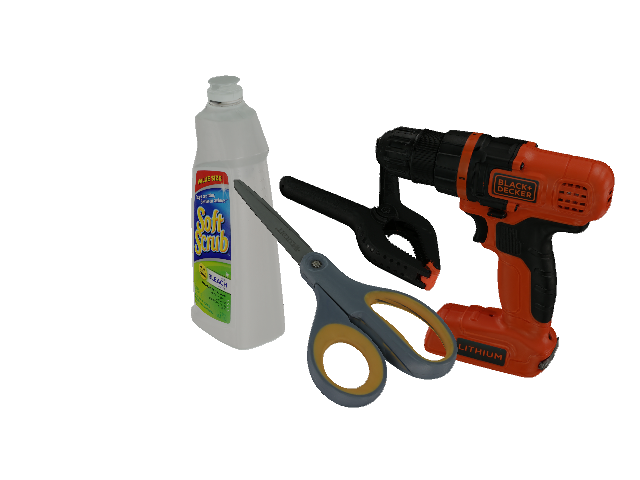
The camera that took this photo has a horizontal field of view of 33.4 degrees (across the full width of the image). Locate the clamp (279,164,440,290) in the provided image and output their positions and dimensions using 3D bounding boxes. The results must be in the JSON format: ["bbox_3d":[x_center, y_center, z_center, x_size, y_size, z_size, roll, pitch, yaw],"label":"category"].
[{"bbox_3d":[0.059,-0.023,1.224,0.164,0.210,0.036,-13,-38,-25],"label":"clamp"}]

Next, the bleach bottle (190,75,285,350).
[{"bbox_3d":[-0.084,-0.029,0.989,0.067,0.251,0.103,-20,30,-33],"label":"bleach bottle"}]

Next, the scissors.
[{"bbox_3d":[-0.010,0.033,0.657,0.202,0.016,0.096,32,54,25],"label":"scissors"}]

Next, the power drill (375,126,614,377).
[{"bbox_3d":[0.126,0.007,0.839,0.185,0.188,0.057,14,31,23],"label":"power drill"}]
